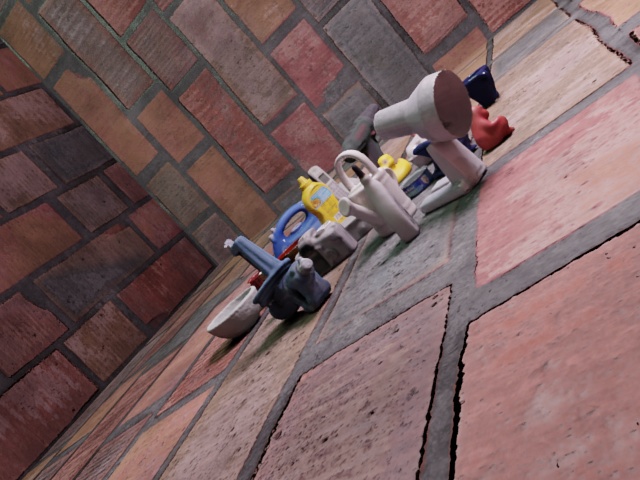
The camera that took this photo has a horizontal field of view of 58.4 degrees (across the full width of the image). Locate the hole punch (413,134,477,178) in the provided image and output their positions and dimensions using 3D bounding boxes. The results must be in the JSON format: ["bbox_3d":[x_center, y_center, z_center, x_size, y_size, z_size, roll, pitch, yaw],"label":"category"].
[{"bbox_3d":[0.276,-0.205,1.278,0.101,0.091,0.108,-45,10,-20],"label":"hole punch"}]

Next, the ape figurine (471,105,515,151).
[{"bbox_3d":[0.334,-0.234,1.162,0.076,0.092,0.077,-43,9,-3],"label":"ape figurine"}]

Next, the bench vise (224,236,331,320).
[{"bbox_3d":[-0.089,0.057,1.187,0.207,0.220,0.122,-36,11,34],"label":"bench vise"}]

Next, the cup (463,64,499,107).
[{"bbox_3d":[0.439,-0.407,1.529,0.092,0.095,0.117,-43,9,-5],"label":"cup"}]

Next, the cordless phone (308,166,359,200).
[{"bbox_3d":[0.056,-0.180,1.808,0.094,0.185,0.148,-32,13,46],"label":"cordless phone"}]

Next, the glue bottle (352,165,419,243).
[{"bbox_3d":[0.118,-0.075,1.070,0.037,0.173,0.078,-39,10,16],"label":"glue bottle"}]

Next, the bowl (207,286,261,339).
[{"bbox_3d":[-0.209,0.202,1.490,0.167,0.075,0.167,-41,9,8],"label":"bowl"}]

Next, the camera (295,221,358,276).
[{"bbox_3d":[0.013,0.005,1.384,0.143,0.101,0.137,-38,10,25],"label":"camera"}]

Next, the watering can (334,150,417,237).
[{"bbox_3d":[0.104,-0.105,1.207,0.100,0.194,0.173,-37,10,30],"label":"watering can"}]

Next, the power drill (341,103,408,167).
[{"bbox_3d":[0.168,-0.280,1.727,0.230,0.208,0.075,-48,11,-35],"label":"power drill"}]

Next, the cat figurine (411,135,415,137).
[{"bbox_3d":[0.311,-0.329,1.635,0.128,0.118,0.067,-42,9,3],"label":"cat figurine"}]

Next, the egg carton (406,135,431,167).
[{"bbox_3d":[0.294,-0.259,1.533,0.107,0.069,0.150,-35,11,39],"label":"egg carton"}]

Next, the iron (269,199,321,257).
[{"bbox_3d":[-0.078,-0.031,1.823,0.258,0.141,0.118,-44,9,-11],"label":"iron"}]

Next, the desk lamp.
[{"bbox_3d":[0.208,-0.181,1.053,0.203,0.213,0.118,-31,15,52],"label":"desk lamp"}]

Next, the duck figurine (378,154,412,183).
[{"bbox_3d":[0.203,-0.206,1.618,0.105,0.086,0.077,-48,11,-35],"label":"duck figurine"}]
